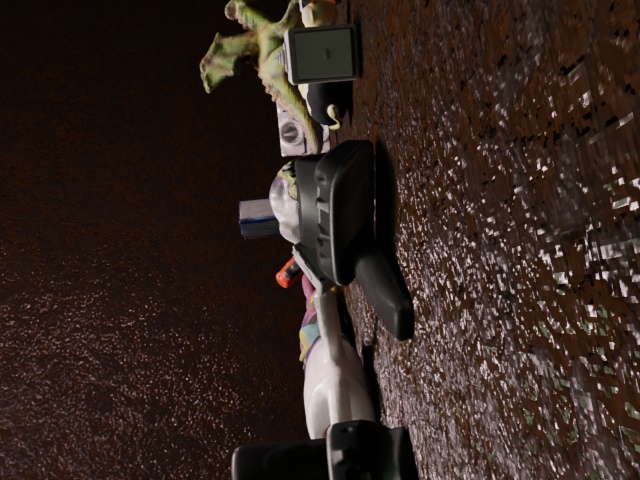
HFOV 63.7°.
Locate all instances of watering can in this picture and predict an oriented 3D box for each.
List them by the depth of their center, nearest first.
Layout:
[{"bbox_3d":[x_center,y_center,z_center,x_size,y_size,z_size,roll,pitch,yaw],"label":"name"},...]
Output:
[{"bbox_3d":[0.024,0.206,0.775,0.227,0.104,0.344,-103,7,-77],"label":"watering can"}]

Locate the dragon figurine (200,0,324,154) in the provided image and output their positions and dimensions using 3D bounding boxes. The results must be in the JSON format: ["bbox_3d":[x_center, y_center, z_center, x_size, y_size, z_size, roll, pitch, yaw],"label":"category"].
[{"bbox_3d":[-0.120,-0.342,1.028,0.120,0.242,0.417,54,-150,-65],"label":"dragon figurine"}]

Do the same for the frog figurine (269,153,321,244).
[{"bbox_3d":[0.002,-0.037,0.726,0.140,0.123,0.156,-53,-39,-42],"label":"frog figurine"}]
